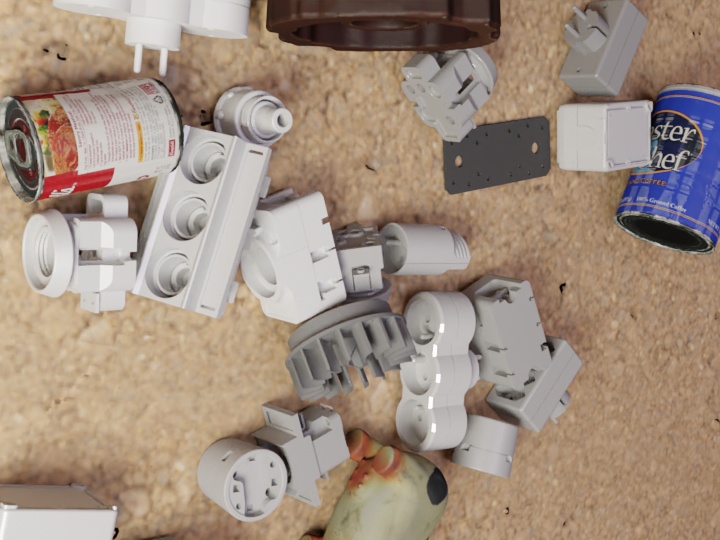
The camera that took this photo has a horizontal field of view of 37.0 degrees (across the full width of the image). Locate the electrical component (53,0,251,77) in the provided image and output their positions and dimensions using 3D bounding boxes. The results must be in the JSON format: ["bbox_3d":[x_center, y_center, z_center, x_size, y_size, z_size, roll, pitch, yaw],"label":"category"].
[{"bbox_3d":[-0.139,-0.168,0.726,0.138,0.052,0.073,2,96,-37],"label":"electrical component"}]

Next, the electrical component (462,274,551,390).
[{"bbox_3d":[0.126,0.054,0.964,0.050,0.056,0.089,-32,116,-30],"label":"electrical component"}]

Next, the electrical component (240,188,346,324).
[{"bbox_3d":[-0.055,-0.010,0.817,0.056,0.050,0.089,-25,112,-34],"label":"electrical component"}]

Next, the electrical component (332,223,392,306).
[{"bbox_3d":[0.000,0.000,0.860,0.048,0.066,0.055,-7,113,-1],"label":"electrical component"}]

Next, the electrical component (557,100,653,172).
[{"bbox_3d":[0.233,-0.128,1.019,0.096,0.061,0.061,-12,104,-44],"label":"electrical component"}]

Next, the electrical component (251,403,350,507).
[{"bbox_3d":[-0.045,0.141,0.855,0.064,0.042,0.081,-27,113,-36],"label":"electrical component"}]

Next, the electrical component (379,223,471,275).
[{"bbox_3d":[0.058,-0.017,0.908,0.081,0.043,0.043,0,97,-38],"label":"electrical component"}]

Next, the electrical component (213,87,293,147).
[{"bbox_3d":[-0.073,-0.109,0.780,0.048,0.062,0.048,-7,101,-37],"label":"electrical component"}]

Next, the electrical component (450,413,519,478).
[{"bbox_3d":[0.114,0.158,0.973,0.055,0.055,0.047,22,80,-38],"label":"electrical component"}]

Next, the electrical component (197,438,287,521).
[{"bbox_3d":[-0.091,0.157,0.818,0.055,0.047,0.055,-7,101,-37],"label":"electrical component"}]

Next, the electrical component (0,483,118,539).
[{"bbox_3d":[-0.220,0.178,0.713,0.096,0.062,0.061,11,90,-38],"label":"electrical component"}]

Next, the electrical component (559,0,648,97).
[{"bbox_3d":[0.215,-0.215,0.996,0.076,0.047,0.083,31,78,-37],"label":"electrical component"}]

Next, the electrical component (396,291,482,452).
[{"bbox_3d":[0.078,0.087,0.934,0.074,0.052,0.138,0,97,-38],"label":"electrical component"}]

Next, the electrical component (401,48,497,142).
[{"bbox_3d":[0.077,-0.155,0.893,0.057,0.058,0.078,-47,122,-19],"label":"electrical component"}]

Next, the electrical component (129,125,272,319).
[{"bbox_3d":[-0.109,-0.032,0.759,0.063,0.079,0.121,26,80,-67],"label":"electrical component"}]

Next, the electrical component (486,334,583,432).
[{"bbox_3d":[0.174,0.116,1.017,0.083,0.047,0.075,-54,124,-18],"label":"electrical component"}]

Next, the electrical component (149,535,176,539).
[{"bbox_3d":[-0.135,0.229,0.769,0.056,0.089,0.050,-2,99,-38],"label":"electrical component"}]

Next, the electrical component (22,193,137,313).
[{"bbox_3d":[-0.186,-0.011,0.712,0.057,0.058,0.078,-3,99,-41],"label":"electrical component"}]
